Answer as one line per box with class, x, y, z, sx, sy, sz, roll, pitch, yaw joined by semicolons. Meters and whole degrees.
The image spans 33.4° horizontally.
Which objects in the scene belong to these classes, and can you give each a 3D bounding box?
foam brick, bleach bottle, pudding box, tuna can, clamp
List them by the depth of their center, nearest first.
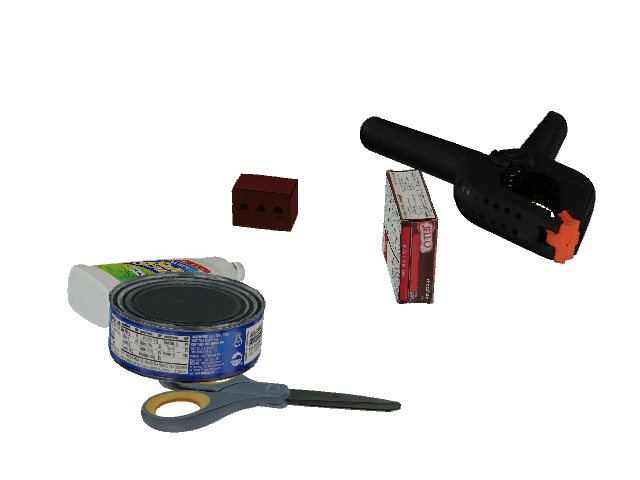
tuna can;-0.074;0.047;0.590;0.086;0.034;0.086;5;17;-2
clamp;0.119;-0.045;0.742;0.164;0.036;0.210;-1;27;-6
pudding box;0.084;-0.006;1.010;0.039;0.090;0.113;-2;29;-6
foam brick;-0.070;-0.048;1.348;0.078;0.053;0.051;6;28;9
bleach bottle;-0.213;0.058;1.466;0.250;0.068;0.103;-10;26;-44

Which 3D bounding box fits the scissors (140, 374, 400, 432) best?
scissors;-0.050;0.127;0.808;0.202;0.016;0.096;11;33;29
